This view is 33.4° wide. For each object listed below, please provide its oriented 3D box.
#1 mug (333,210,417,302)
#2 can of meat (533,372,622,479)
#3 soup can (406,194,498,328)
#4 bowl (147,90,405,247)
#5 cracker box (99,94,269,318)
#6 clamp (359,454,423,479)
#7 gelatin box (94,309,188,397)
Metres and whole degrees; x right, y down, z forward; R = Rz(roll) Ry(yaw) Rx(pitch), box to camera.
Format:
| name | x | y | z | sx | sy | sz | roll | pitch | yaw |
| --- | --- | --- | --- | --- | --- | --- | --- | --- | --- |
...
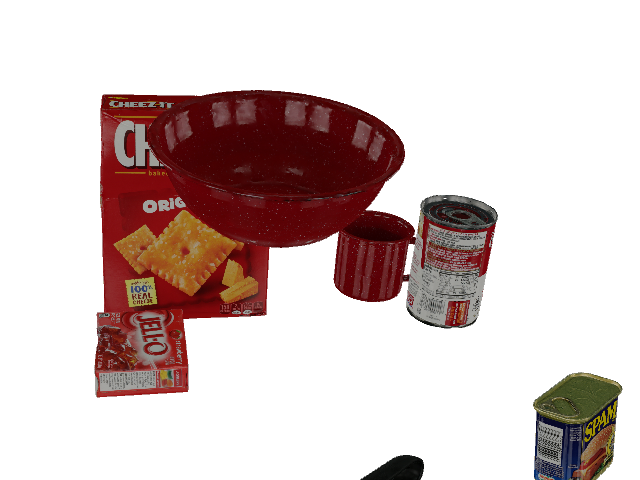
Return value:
| name | x | y | z | sx | sy | sz | roll | pitch | yaw |
| --- | --- | --- | --- | --- | --- | --- | --- | --- | --- |
| mug | 0.071 | 0.020 | 1.255 | 0.117 | 0.081 | 0.093 | 3 | 24 | -8 |
| can of meat | 0.250 | 0.188 | 1.042 | 0.058 | 0.084 | 0.101 | 14 | 23 | 37 |
| soup can | 0.115 | 0.019 | 0.949 | 0.068 | 0.102 | 0.068 | 5 | 24 | -3 |
| bowl | -0.029 | -0.041 | 0.679 | 0.162 | 0.055 | 0.162 | 4 | 29 | -2 |
| cracker box | -0.131 | -0.030 | 1.042 | 0.164 | 0.214 | 0.072 | 0 | 20 | -10 |
| clamp | -0.019 | 0.193 | 0.645 | 0.210 | 0.036 | 0.164 | -4 | 28 | 3 |
| gelatin box | -0.146 | 0.090 | 0.873 | 0.073 | 0.030 | 0.089 | -2 | 28 | -9 |
